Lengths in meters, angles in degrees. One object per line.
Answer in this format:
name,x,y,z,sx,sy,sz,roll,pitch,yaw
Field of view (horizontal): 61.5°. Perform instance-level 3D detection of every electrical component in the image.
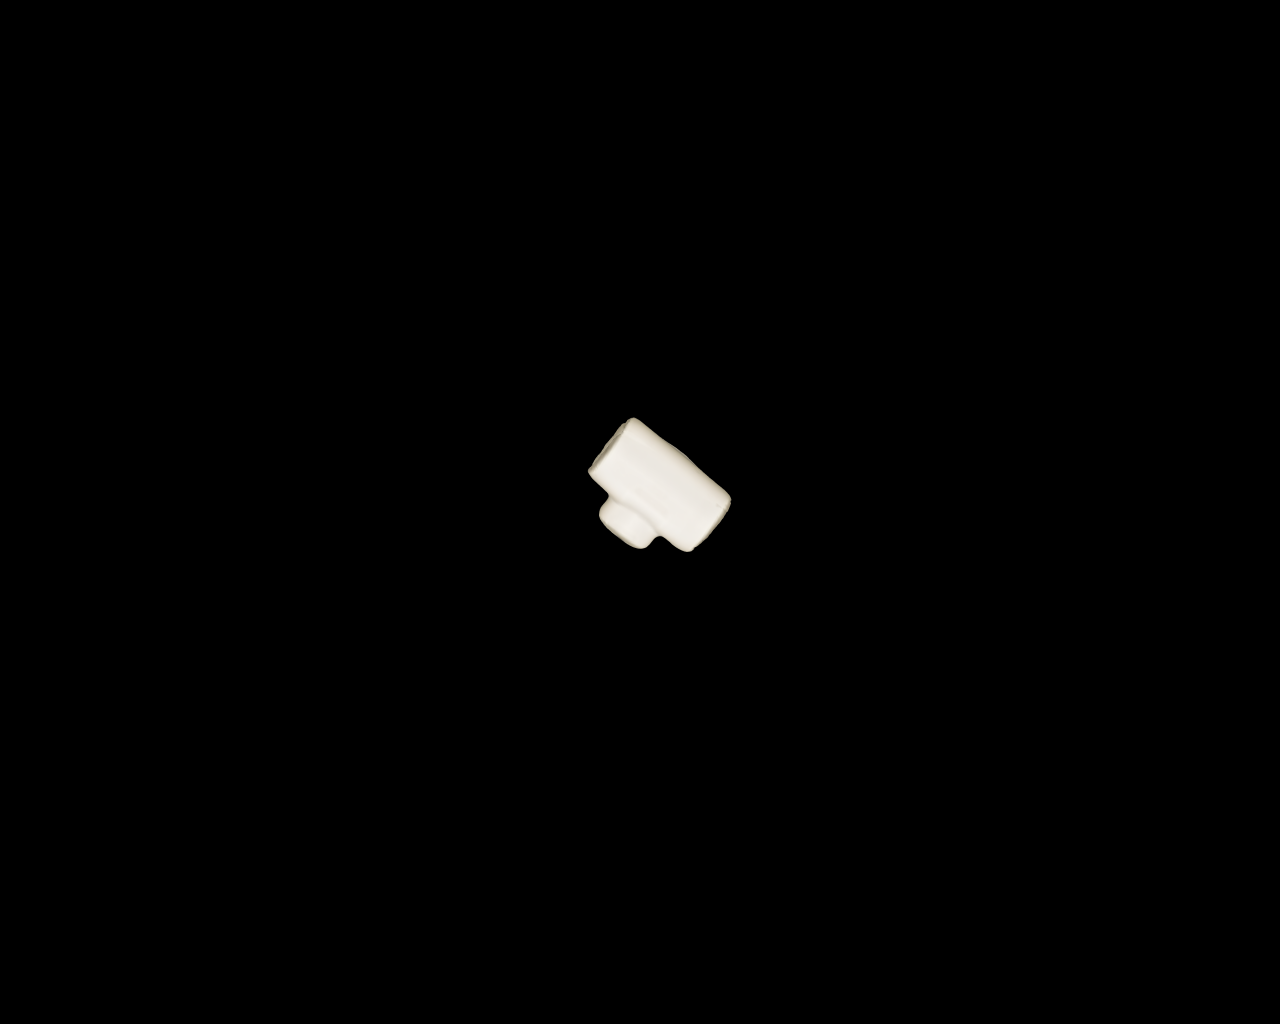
electrical component,0.001,-0.003,0.650,0.077,0.079,0.043,38,9,-7
